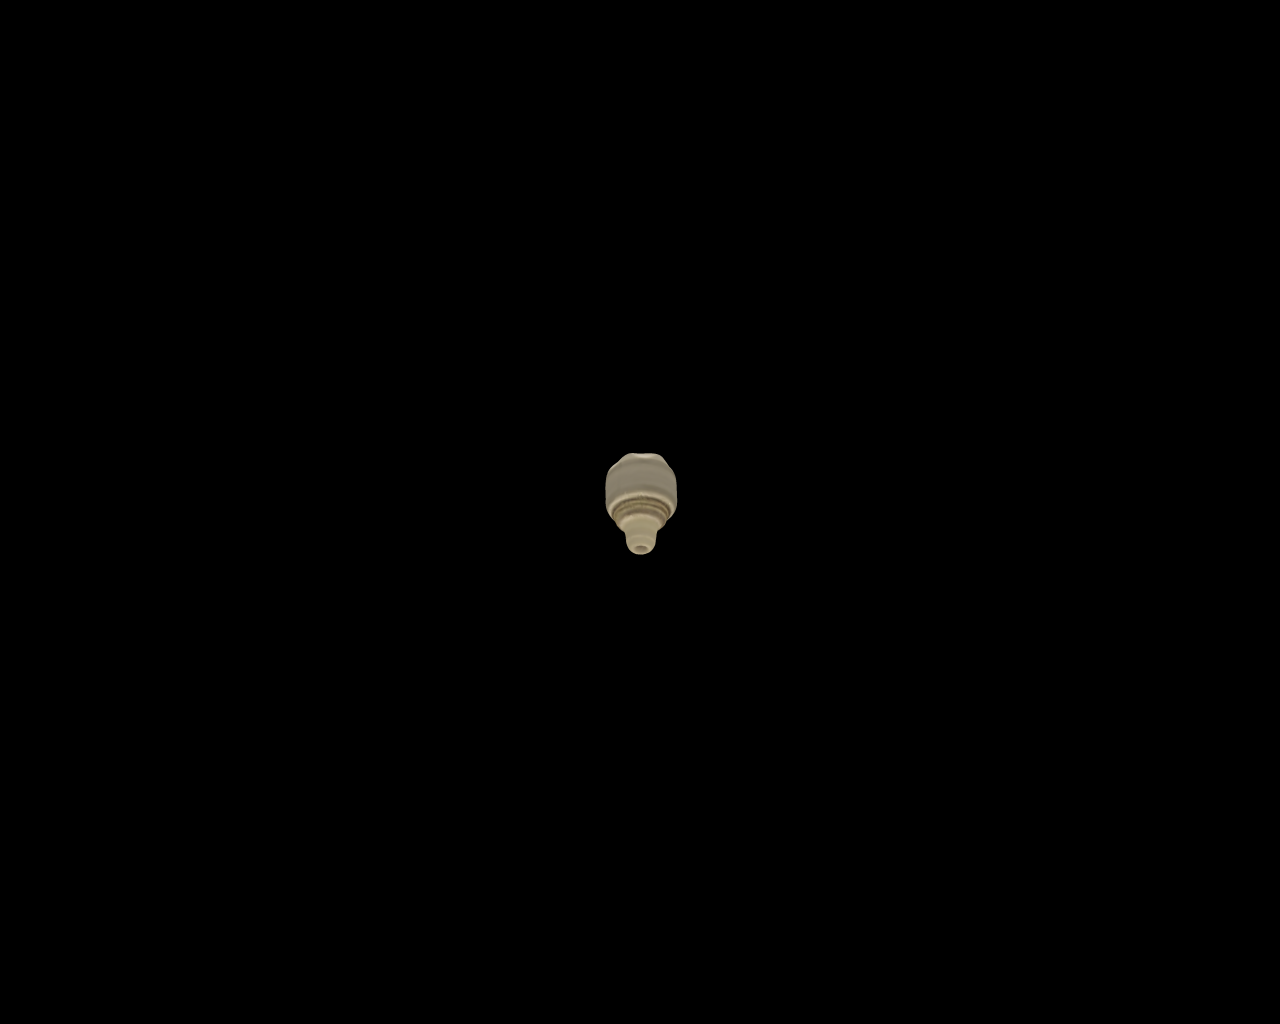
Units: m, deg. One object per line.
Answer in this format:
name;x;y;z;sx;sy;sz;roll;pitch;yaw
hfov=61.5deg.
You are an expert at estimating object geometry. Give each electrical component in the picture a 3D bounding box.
electrical component;0.001;-0.003;0.650;0.043;0.062;0.043;0;-34;0
